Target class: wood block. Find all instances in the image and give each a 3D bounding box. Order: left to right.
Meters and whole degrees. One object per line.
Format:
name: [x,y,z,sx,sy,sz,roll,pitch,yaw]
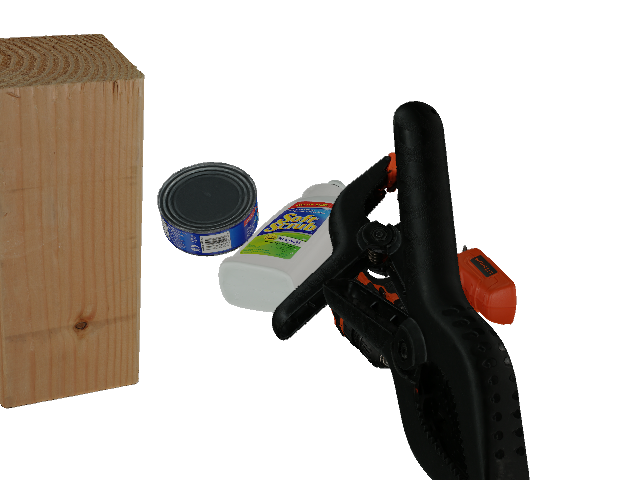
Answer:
wood block: [-0.165,-0.013,0.654,0.090,0.206,0.090,-8,30,-26]

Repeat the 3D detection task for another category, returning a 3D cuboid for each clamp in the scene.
clamp: [0.030,0.010,0.747,0.120,0.171,0.039,5,-39,-3]
clamp: [0.058,0.044,0.545,0.036,0.165,0.210,-5,46,-21]

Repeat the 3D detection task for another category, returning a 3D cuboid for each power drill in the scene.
power drill: [0.106,0.066,1.119,0.187,0.057,0.184,-7,28,-16]

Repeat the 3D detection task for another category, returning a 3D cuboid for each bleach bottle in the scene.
bleach bottle: [-0.030,-0.007,1.338,0.103,0.068,0.250,8,34,19]

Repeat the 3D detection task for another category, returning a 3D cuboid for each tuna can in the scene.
tuna can: [-0.096,-0.027,0.924,0.086,0.086,0.034,0,-43,3]
